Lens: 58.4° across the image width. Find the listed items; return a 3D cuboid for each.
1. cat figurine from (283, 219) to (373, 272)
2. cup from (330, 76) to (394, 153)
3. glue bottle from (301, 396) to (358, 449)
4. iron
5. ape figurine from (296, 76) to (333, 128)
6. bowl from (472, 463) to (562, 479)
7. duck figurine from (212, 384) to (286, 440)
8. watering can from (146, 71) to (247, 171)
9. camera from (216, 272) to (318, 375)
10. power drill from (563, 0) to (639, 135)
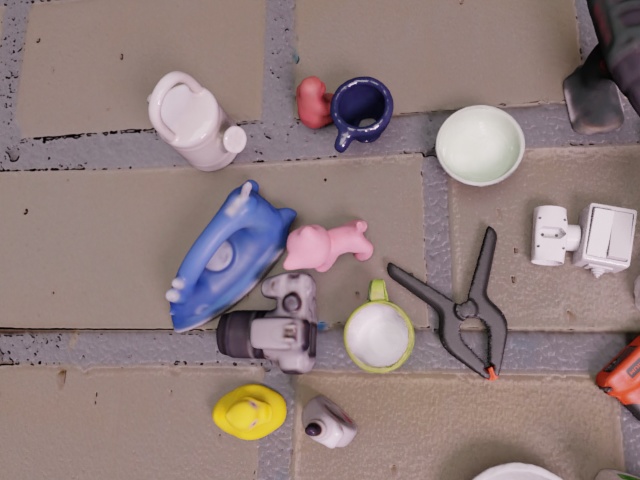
[{"bbox_3d":[0.008,0.003,0.817,0.127,0.118,0.067,-20,75,5],"label":"cat figurine"},{"bbox_3d":[0.060,-0.172,0.857,0.091,0.095,0.118,27,84,14],"label":"cup"},{"bbox_3d":[0.005,0.239,0.739,0.078,0.173,0.037,34,86,15],"label":"glue bottle"},{"bbox_3d":[-0.153,0.027,0.827,0.118,0.141,0.258,36,86,15],"label":"iron"},{"bbox_3d":[-0.007,-0.219,0.879,0.077,0.092,0.076,44,88,15],"label":"ape figurine"},{"bbox_3d":[0.250,0.363,0.722,0.167,0.075,0.167,-2,78,9],"label":"bowl"},{"bbox_3d":[-0.106,0.243,0.802,0.104,0.086,0.077,-5,77,9],"label":"duck figurine"},{"bbox_3d":[-0.185,-0.178,0.848,0.172,0.194,0.101,6,79,11],"label":"watering can"},{"bbox_3d":[-0.076,0.117,0.816,0.136,0.101,0.143,-1,78,10],"label":"camera"},{"bbox_3d":[0.389,-0.221,0.753,0.075,0.208,0.229,-10,77,8],"label":"power drill"}]
